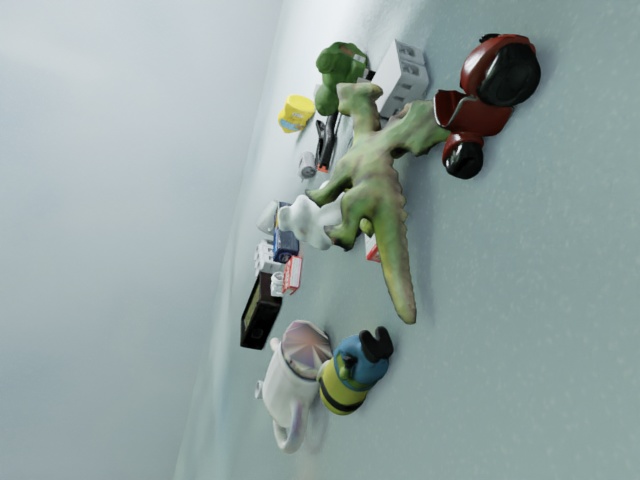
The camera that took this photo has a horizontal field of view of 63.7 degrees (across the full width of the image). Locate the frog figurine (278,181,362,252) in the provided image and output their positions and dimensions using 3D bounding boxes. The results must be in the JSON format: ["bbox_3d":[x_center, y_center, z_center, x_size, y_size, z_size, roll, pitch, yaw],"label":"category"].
[{"bbox_3d":[0.003,-0.050,1.001,0.123,0.159,0.137,-164,87,-73],"label":"frog figurine"}]

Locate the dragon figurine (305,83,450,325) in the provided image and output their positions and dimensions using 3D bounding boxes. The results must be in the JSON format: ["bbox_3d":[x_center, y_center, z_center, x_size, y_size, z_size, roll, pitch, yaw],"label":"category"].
[{"bbox_3d":[0.108,-0.103,0.763,0.239,0.121,0.419,-52,46,24],"label":"dragon figurine"}]

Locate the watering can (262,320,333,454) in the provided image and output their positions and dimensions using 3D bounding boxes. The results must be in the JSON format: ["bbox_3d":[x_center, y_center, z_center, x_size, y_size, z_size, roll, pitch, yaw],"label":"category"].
[{"bbox_3d":[-0.062,0.261,1.073,0.355,0.104,0.220,-107,35,-59],"label":"watering can"}]
